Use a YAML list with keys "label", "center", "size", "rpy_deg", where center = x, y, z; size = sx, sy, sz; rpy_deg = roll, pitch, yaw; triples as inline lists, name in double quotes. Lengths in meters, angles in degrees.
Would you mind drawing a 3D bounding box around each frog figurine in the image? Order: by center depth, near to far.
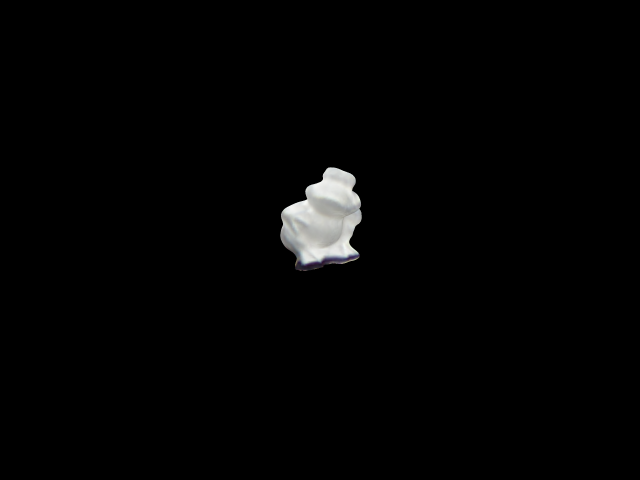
- label: "frog figurine"
  center: [0.003, -0.043, 0.850]
  size: [0.137, 0.157, 0.124]
  rpy_deg: [-2, 15, -7]
